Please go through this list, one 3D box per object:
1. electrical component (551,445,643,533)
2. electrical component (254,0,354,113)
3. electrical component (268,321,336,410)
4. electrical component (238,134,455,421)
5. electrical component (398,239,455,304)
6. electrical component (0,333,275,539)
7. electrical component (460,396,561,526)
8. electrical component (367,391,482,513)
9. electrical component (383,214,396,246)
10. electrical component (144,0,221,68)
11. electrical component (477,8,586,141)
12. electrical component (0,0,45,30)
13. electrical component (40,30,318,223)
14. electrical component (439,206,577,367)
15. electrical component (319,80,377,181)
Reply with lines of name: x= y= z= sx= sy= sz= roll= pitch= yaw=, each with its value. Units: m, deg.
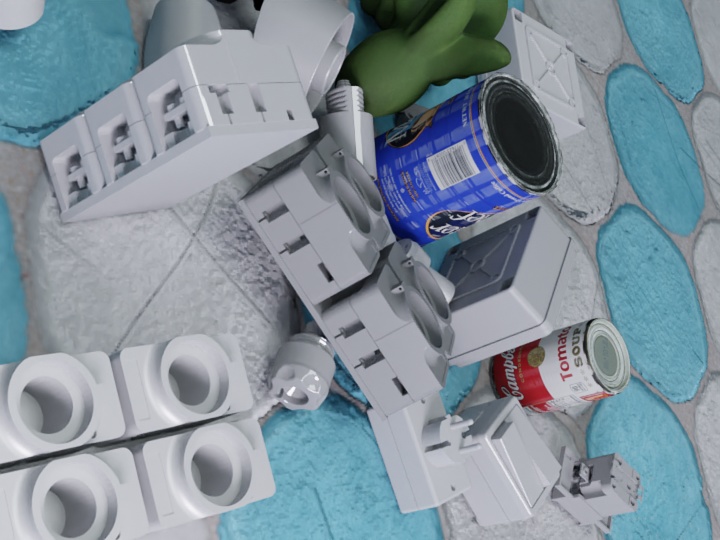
electrical component: x=0.211 y=0.192 z=0.952 sx=0.081 sy=0.064 sz=0.042 roll=43 pitch=44 yaw=-26
electrical component: x=-0.047 y=-0.165 z=0.814 sx=0.064 sy=0.099 sz=0.099 roll=27 pitch=47 yaw=3
electrical component: x=-0.038 y=0.064 z=0.755 sx=0.043 sy=0.043 sz=0.062 roll=43 pitch=44 yaw=-26
electrical component: x=0.000 y=0.000 z=0.784 sx=0.186 sy=0.060 sz=0.105 roll=57 pitch=18 yaw=-11
electrical component: x=0.043 y=0.008 z=0.868 sx=0.055 sy=0.045 sz=0.045 roll=48 pitch=44 yaw=-21
electrical component: x=-0.140 y=0.100 z=0.611 sx=0.186 sy=0.060 sz=0.105 roll=-6 pitch=77 yaw=-49
electrical component: x=0.118 y=0.159 z=0.866 sx=0.062 sy=0.061 sz=0.096 roll=-40 pitch=103 yaw=-48
electrical component: x=0.058 y=0.130 z=0.803 sx=0.047 sy=0.076 sz=0.083 roll=-13 pitch=82 yaw=-50
electrical component: x=0.005 y=-0.038 z=0.856 sx=0.035 sy=0.035 sz=0.061 roll=-12 pitch=79 yaw=-49
electrical component: x=-0.111 y=-0.146 z=0.771 sx=0.079 sy=0.043 sz=0.077 roll=19 pitch=59 yaw=-42
electrical component: x=0.172 y=-0.194 z=1.095 sx=0.109 sy=0.056 sz=0.108 roll=16 pitch=61 yaw=-43
electrical component: x=-0.231 y=-0.194 z=0.646 sx=0.079 sy=0.077 sz=0.044 roll=19 pitch=49 yaw=3
electrical component: x=-0.115 y=-0.086 z=0.657 sx=0.089 sy=0.150 sz=0.061 roll=-14 pitch=84 yaw=-50
electrical component: x=0.114 y=0.015 z=0.894 sx=0.056 sy=0.109 sz=0.108 roll=46 pitch=44 yaw=-19
electrical component: x=-0.011 y=-0.111 z=0.855 sx=0.043 sy=0.043 sz=0.081 roll=4 pitch=79 yaw=-47
